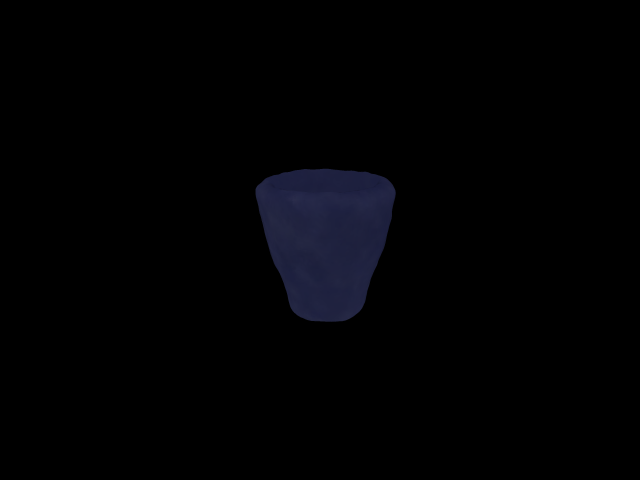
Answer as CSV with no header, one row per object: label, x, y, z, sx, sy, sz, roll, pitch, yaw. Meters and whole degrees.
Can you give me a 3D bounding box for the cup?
cup,0.004,0.001,0.400,0.091,0.095,0.117,0,17,0
